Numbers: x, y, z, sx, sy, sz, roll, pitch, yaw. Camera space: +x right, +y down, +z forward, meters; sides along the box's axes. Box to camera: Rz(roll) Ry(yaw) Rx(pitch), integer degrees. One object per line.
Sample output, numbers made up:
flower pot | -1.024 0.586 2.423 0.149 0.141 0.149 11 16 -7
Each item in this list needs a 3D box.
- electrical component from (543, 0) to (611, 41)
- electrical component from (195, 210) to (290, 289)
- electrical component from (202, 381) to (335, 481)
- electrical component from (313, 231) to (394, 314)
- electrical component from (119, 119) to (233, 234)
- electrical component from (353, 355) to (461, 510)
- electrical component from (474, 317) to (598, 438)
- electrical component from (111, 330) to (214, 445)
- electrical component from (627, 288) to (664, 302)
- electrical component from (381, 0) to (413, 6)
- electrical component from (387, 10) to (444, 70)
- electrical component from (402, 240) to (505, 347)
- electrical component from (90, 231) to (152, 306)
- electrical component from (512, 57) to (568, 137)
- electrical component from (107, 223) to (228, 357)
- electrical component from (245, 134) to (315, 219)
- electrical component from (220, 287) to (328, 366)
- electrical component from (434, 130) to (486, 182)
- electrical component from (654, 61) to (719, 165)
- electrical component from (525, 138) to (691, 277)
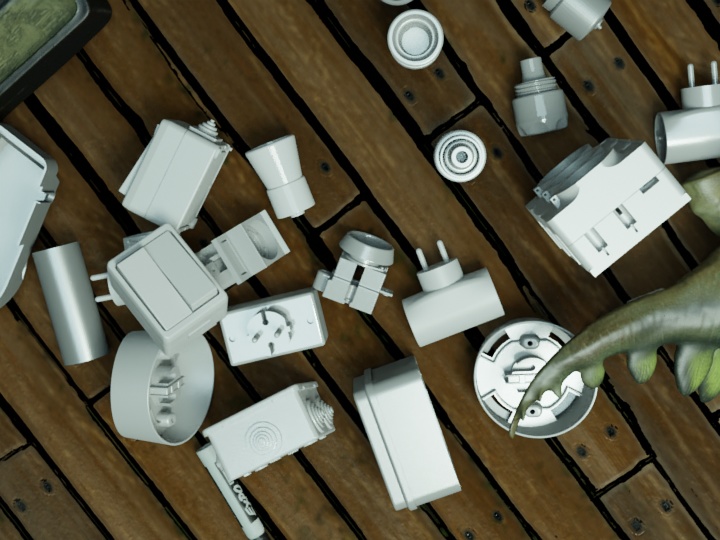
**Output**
electrical component | 0.168 -0.222 0.875 0.078 0.040 0.040 39 97 -2
electrical component | -0.102 -0.014 0.902 0.064 0.081 0.042 -27 95 28
electrical component | -0.073 0.135 0.905 0.100 0.100 0.048 -27 82 6
electrical component | 0.000 0.000 0.910 0.066 0.048 0.055 21 105 0
electrical component | -0.152 -0.086 0.898 0.061 0.061 0.096 27 98 -1
electrical component | 0.038 0.137 0.909 0.057 0.078 0.113 -20 96 2
electrical component | 0.145 0.088 0.904 0.099 0.064 0.099 0 97 3
electrical component | -0.168 0.097 0.907 0.064 0.099 0.099 2 97 9
electrical component | 0.233 0.045 0.906 0.078 0.040 0.040 -21 96 5
electrical component | 0.034 -0.241 0.866 0.044 0.065 0.044 4 116 9
electrical component | 0.045 -0.187 0.878 0.045 0.055 0.045 0 98 3
electrical component | 0.072 0.015 0.909 0.077 0.043 0.079 -21 95 5
electrical component | -0.191 0.009 0.921 0.079 0.043 0.077 -11 97 4
electrical component | 0.146 -0.143 0.885 0.043 0.043 0.062 -11 95 4
electrical component | -0.157 0.010 0.856 0.062 0.061 0.096 -37 79 -18
electrical component | -0.064 -0.076 0.906 0.044 0.044 0.065 -21 101 5
electrical component | -0.075 0.050 0.904 0.083 0.075 0.047 -13 96 4
electrical component | 0.083 -0.094 0.885 0.043 0.062 0.043 0 97 3
electrical component | 0.283 -0.130 0.879 0.077 0.043 0.079 -7 97 4
electrical component | 0.185 -0.056 0.840 0.089 0.150 0.061 -40 95 7
